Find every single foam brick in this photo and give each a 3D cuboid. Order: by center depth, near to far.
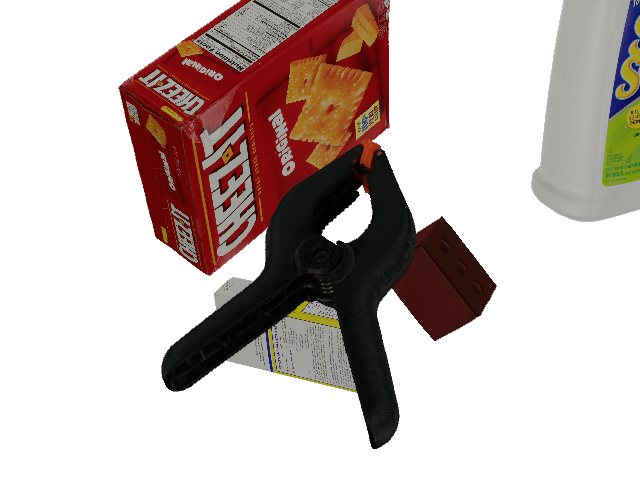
[{"bbox_3d":[0.097,0.032,0.879,0.051,0.078,0.052,-34,8,36],"label":"foam brick"}]

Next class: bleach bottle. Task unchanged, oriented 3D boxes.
[{"bbox_3d":[0.188,-0.141,0.656,0.102,0.251,0.068,-16,32,-20],"label":"bleach bottle"}]

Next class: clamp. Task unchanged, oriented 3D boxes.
[{"bbox_3d":[0.010,0.025,0.543,0.120,0.171,0.039,24,-26,16],"label":"clamp"}]

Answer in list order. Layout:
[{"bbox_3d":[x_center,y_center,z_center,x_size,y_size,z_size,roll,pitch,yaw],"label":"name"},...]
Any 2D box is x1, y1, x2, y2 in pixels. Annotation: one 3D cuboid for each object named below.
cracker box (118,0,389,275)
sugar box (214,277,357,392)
[{"bbox_3d":[-0.037,-0.098,0.805,0.072,0.164,0.213,34,60,27],"label":"cracker box"},{"bbox_3d":[-0.025,0.101,1.143,0.176,0.093,0.048,13,35,26],"label":"sugar box"}]
